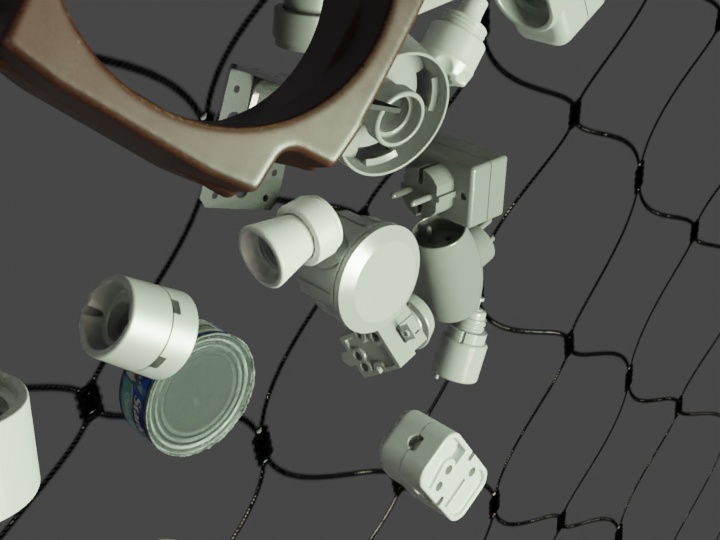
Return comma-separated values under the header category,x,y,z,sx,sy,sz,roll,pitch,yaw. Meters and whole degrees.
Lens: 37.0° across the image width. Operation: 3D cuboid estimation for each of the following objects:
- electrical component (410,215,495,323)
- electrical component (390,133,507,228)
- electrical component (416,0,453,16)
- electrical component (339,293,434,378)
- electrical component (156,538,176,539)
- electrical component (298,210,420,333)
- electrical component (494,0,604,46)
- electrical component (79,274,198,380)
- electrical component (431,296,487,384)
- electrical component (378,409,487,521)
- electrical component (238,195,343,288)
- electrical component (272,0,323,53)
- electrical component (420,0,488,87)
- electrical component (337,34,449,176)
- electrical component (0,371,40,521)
category,x,y,z,sx,sy,sz,roll,pitch,yaw
electrical component,0.079,-0.011,0.845,0.079,0.044,0.077,-40,135,-27
electrical component,0.056,-0.061,0.776,0.077,0.066,0.047,-23,126,-39
electrical component,0.032,-0.209,0.685,0.066,0.047,0.076,-30,130,-34
electrical component,0.024,0.047,0.809,0.055,0.066,0.048,-38,100,-39
electrical component,-0.132,0.219,0.735,0.045,0.045,0.055,11,102,-50
electrical component,0.000,0.000,0.759,0.080,0.051,0.080,-25,127,-38
electrical component,0.136,-0.216,0.790,0.059,0.054,0.095,-48,138,-19
electrical component,-0.131,0.032,0.630,0.047,0.055,0.055,24,91,-47
electrical component,0.087,0.058,0.895,0.040,0.040,0.078,1,109,-48
electrical component,0.058,0.162,0.904,0.053,0.059,0.095,-52,139,-14
electrical component,-0.045,-0.020,0.703,0.055,0.045,0.045,-32,131,-34
electrical component,-0.029,-0.161,0.644,0.045,0.045,0.055,-17,123,-42
electrical component,0.068,-0.163,0.753,0.043,0.043,0.062,31,85,-51
electrical component,0.009,-0.115,0.716,0.099,0.064,0.099,-25,137,-25
electrical component,-0.213,0.079,0.525,0.108,0.108,0.060,-12,112,-44
